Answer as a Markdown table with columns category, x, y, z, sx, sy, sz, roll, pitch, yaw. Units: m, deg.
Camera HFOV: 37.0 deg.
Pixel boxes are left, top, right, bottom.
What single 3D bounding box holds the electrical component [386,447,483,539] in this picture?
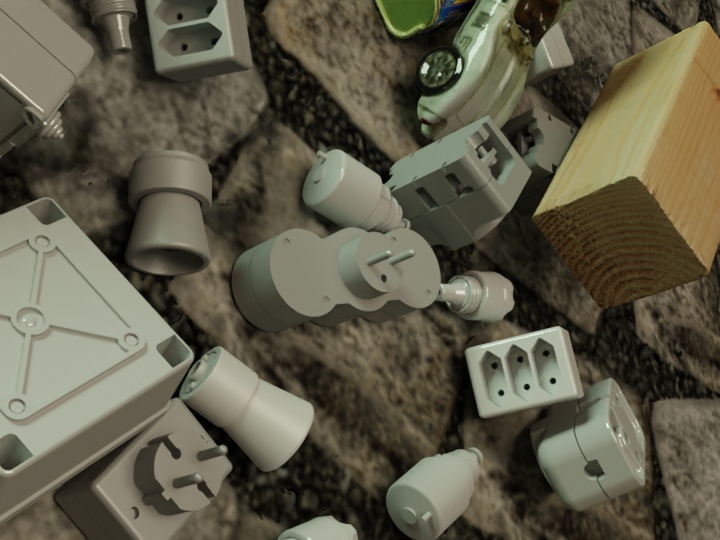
| category | x | y | z | sx | sy | sz | roll | pitch | yaw |
| --- | --- | --- | --- | --- | --- | --- | --- | --- | --- |
| electrical component | 0.050 | 0.131 | 0.654 | 0.078 | 0.040 | 0.040 | -31 | 96 | -46 |

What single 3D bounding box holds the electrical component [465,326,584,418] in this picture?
| category | x | y | z | sx | sy | sz | roll | pitch | yaw |
| --- | --- | --- | --- | --- | --- | --- | --- | --- | --- |
| electrical component | 0.115 | 0.071 | 0.730 | 0.077 | 0.066 | 0.047 | 21 | 55 | -71 |

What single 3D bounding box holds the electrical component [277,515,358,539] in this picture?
| category | x | y | z | sx | sy | sz | roll | pitch | yaw |
| --- | --- | --- | --- | --- | --- | --- | --- | --- | --- |
| electrical component | -0.031 | 0.157 | 0.565 | 0.062 | 0.043 | 0.043 | -11 | 82 | -44 |

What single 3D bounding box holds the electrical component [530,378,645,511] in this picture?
| category | x | y | z | sx | sy | sz | roll | pitch | yaw |
| --- | --- | --- | --- | --- | --- | --- | --- | --- | --- |
| electrical component | 0.156 | 0.120 | 0.733 | 0.053 | 0.059 | 0.095 | 60 | 20 | -5 |

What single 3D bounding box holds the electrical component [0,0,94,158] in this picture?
| category | x | y | z | sx | sy | sz | roll | pitch | yaw |
| --- | --- | --- | --- | --- | --- | --- | --- | --- | --- |
| electrical component | -0.176 | -0.102 | 0.516 | 0.096 | 0.062 | 0.061 | 43 | 49 | -23 |

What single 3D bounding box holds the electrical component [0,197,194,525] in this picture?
| category | x | y | z | sx | sy | sz | roll | pitch | yaw |
| --- | --- | --- | --- | --- | --- | --- | --- | --- | --- |
| electrical component | -0.149 | 0.037 | 0.465 | 0.108 | 0.056 | 0.109 | 46 | 43 | 11 |

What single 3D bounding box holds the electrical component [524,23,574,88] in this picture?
| category | x | y | z | sx | sy | sz | roll | pitch | yaw |
| --- | --- | --- | --- | --- | --- | --- | --- | --- | --- |
| electrical component | 0.120 | -0.178 | 0.838 | 0.077 | 0.047 | 0.065 | -21 | 90 | -50 |

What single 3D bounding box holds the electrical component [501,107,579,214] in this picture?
| category | x | y | z | sx | sy | sz | roll | pitch | yaw |
| --- | --- | --- | --- | --- | --- | --- | --- | --- | --- |
| electrical component | 0.139 | -0.076 | 0.813 | 0.089 | 0.056 | 0.050 | 21 | 60 | -37 |

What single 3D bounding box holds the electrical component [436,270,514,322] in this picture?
| category | x | y | z | sx | sy | sz | roll | pitch | yaw |
| --- | --- | --- | --- | --- | --- | --- | --- | --- | --- |
| electrical component | 0.074 | 0.017 | 0.729 | 0.061 | 0.035 | 0.035 | 6 | 69 | -40 |

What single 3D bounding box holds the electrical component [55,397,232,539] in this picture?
| category | x | y | z | sx | sy | sz | roll | pitch | yaw |
| --- | --- | --- | --- | --- | --- | --- | --- | --- | --- |
| electrical component | -0.091 | 0.097 | 0.507 | 0.047 | 0.077 | 0.065 | 54 | 45 | -13 |

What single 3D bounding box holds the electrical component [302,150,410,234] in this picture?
| category | x | y | z | sx | sy | sz | roll | pitch | yaw |
| --- | --- | --- | --- | --- | --- | --- | --- | --- | --- |
| electrical component | 0.000 | -0.044 | 0.677 | 0.078 | 0.040 | 0.040 | 30 | 55 | -32 |

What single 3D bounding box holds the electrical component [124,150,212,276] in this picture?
| category | x | y | z | sx | sy | sz | roll | pitch | yaw |
| --- | --- | --- | --- | --- | --- | --- | --- | --- | --- |
| electrical component | -0.101 | -0.030 | 0.572 | 0.045 | 0.045 | 0.055 | 16 | 63 | -39 |

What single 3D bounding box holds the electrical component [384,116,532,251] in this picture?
| category | x | y | z | sx | sy | sz | roll | pitch | yaw |
| --- | --- | --- | --- | --- | --- | --- | --- | --- | --- |
| electrical component | 0.061 | -0.051 | 0.703 | 0.055 | 0.089 | 0.050 | 49 | 47 | -18 |

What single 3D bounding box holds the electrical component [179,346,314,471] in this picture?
| category | x | y | z | sx | sy | sz | roll | pitch | yaw |
| --- | --- | --- | --- | --- | --- | --- | --- | --- | --- |
| electrical component | -0.063 | 0.071 | 0.571 | 0.065 | 0.044 | 0.044 | 40 | 50 | -19 |

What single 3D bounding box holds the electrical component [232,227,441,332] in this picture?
| category | x | y | z | sx | sy | sz | roll | pitch | yaw |
| --- | --- | --- | --- | --- | --- | --- | --- | --- | --- |
| electrical component | 0.000 | 0.000 | 0.636 | 0.138 | 0.074 | 0.052 | -2 | 75 | -44 |

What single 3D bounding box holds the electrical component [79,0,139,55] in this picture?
| category | x | y | z | sx | sy | sz | roll | pitch | yaw |
| --- | --- | --- | --- | --- | --- | --- | --- | --- | --- |
| electrical component | -0.138 | -0.149 | 0.593 | 0.035 | 0.035 | 0.061 | -7 | 81 | -45 |

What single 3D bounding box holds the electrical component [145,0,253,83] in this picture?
| category | x | y | z | sx | sy | sz | roll | pitch | yaw |
| --- | --- | --- | --- | --- | --- | --- | --- | --- | --- |
| electrical component | -0.090 | -0.154 | 0.627 | 0.076 | 0.047 | 0.083 | -10 | 91 | -79 |
